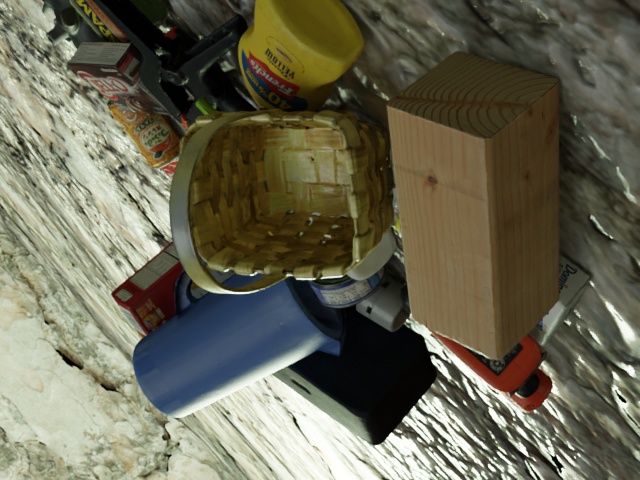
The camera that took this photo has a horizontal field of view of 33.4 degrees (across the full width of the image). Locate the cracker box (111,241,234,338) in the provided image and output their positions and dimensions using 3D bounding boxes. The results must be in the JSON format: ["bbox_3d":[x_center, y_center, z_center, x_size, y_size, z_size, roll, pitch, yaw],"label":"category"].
[{"bbox_3d":[-0.142,0.068,1.391,0.072,0.213,0.164,25,150,52],"label":"cracker box"}]

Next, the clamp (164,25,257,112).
[{"bbox_3d":[-0.115,-0.155,1.174,0.171,0.039,0.120,51,154,-1],"label":"clamp"}]

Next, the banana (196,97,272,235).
[{"bbox_3d":[-0.069,-0.059,1.103,0.070,0.037,0.198,46,161,54],"label":"banana"}]

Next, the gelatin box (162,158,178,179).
[{"bbox_3d":[-0.172,-0.083,1.435,0.073,0.030,0.089,54,159,-18],"label":"gelatin box"}]

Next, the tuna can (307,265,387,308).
[{"bbox_3d":[0.027,0.033,1.170,0.086,0.086,0.033,24,149,48],"label":"tuna can"}]

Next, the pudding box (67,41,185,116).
[{"bbox_3d":[-0.214,-0.179,1.181,0.114,0.039,0.090,10,158,48],"label":"pudding box"}]

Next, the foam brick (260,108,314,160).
[{"bbox_3d":[-0.027,-0.102,1.076,0.078,0.051,0.053,42,160,14],"label":"foam brick"}]

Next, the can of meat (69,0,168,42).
[{"bbox_3d":[-0.218,-0.258,1.161,0.102,0.057,0.084,50,158,-11],"label":"can of meat"}]

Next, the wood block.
[{"bbox_3d":[0.120,-0.023,0.806,0.091,0.090,0.206,25,140,36],"label":"wood block"}]

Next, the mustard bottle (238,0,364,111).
[{"bbox_3d":[-0.028,-0.161,0.957,0.096,0.058,0.192,42,160,-2],"label":"mustard bottle"}]

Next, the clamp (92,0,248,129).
[{"bbox_3d":[-0.134,-0.177,1.067,0.165,0.036,0.210,17,154,17],"label":"clamp"}]

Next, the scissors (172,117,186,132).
[{"bbox_3d":[-0.175,-0.147,1.343,0.202,0.016,0.096,42,160,14],"label":"scissors"}]

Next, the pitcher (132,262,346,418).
[{"bbox_3d":[-0.104,0.102,1.251,0.144,0.243,0.149,34,-149,-51],"label":"pitcher"}]

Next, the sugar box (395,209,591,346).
[{"bbox_3d":[0.149,0.010,0.944,0.176,0.048,0.093,37,159,15],"label":"sugar box"}]

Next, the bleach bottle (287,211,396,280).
[{"bbox_3d":[-0.026,-0.035,1.188,0.251,0.068,0.102,22,149,54],"label":"bleach bottle"}]

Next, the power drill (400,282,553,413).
[{"bbox_3d":[0.145,0.090,1.017,0.184,0.057,0.187,39,179,14],"label":"power drill"}]
